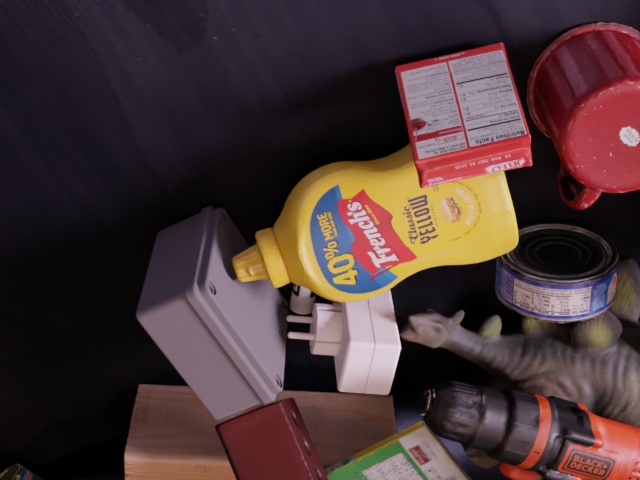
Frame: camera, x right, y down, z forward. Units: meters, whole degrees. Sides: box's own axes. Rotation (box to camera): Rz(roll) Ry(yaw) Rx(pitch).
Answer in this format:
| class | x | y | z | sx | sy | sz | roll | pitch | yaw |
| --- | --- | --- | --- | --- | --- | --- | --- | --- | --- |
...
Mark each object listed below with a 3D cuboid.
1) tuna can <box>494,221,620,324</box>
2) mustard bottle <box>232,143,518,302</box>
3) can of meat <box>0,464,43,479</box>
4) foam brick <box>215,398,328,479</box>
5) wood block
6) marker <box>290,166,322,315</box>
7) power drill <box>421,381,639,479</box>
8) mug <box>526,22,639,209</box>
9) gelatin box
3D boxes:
| class | x | y | z | sx | sy | sz | roll | pitch | yaw |
| --- | --- | --- | --- | --- | --- | --- | --- | --- | --- |
| tuna can | 0.167 | 0.021 | 0.755 | 0.086 | 0.086 | 0.034 | -3 | 120 | 1 |
| mustard bottle | 0.033 | -0.010 | 0.729 | 0.191 | 0.058 | 0.096 | -19 | 109 | -1 |
| can of meat | -0.256 | 0.247 | 0.907 | 0.102 | 0.057 | 0.084 | -40 | 112 | 20 |
| foam brick | -0.031 | 0.157 | 0.759 | 0.051 | 0.053 | 0.078 | -25 | 80 | 8 |
| wood block | -0.046 | 0.180 | 0.849 | 0.206 | 0.090 | 0.091 | 3 | 121 | -3 |
| marker | -0.005 | 0.001 | 0.778 | 0.020 | 0.020 | 0.121 | 7 | 122 | -5 |
| power drill | 0.134 | 0.194 | 0.761 | 0.184 | 0.057 | 0.188 | 17 | 113 | -9 |
| mug | 0.184 | -0.073 | 0.698 | 0.093 | 0.081 | 0.117 | 14 | 121 | -10 |
| gelatin box | 0.092 | -0.080 | 0.687 | 0.073 | 0.089 | 0.030 | -12 | 144 | 7 |
